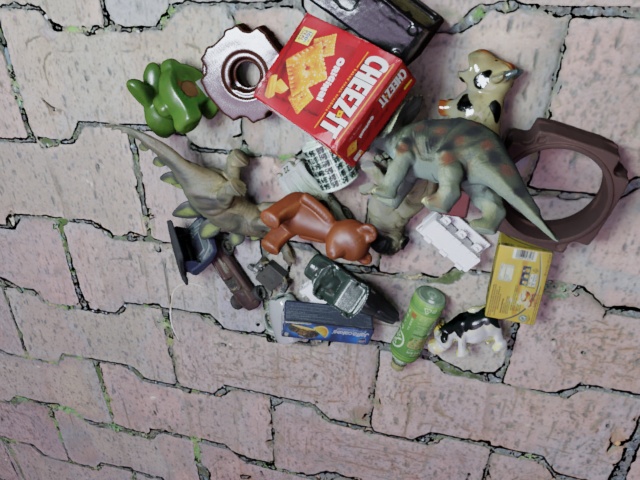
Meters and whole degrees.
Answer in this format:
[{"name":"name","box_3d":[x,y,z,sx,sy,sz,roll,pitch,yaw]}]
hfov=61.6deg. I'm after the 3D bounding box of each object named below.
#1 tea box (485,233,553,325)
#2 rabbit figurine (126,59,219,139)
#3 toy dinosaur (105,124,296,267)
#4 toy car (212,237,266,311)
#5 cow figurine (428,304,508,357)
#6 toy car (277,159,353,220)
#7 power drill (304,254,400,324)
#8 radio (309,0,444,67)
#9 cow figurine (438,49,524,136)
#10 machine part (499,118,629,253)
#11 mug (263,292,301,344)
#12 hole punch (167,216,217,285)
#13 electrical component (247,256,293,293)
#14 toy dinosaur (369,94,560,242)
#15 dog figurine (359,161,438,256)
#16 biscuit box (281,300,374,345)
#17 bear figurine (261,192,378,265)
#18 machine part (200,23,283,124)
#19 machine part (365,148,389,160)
[{"name":"tea box","box_3d":[0.380,0.072,1.033,0.098,0.068,0.169,11,123,14]},{"name":"rabbit figurine","box_3d":[-0.303,-0.265,1.058,0.159,0.121,0.170,45,138,-17]},{"name":"toy dinosaur","box_3d":[-0.217,-0.092,1.105,0.199,0.105,0.470,-24,122,33]},{"name":"toy car","box_3d":[-0.209,0.084,1.266,0.089,0.053,0.202,-20,112,32]},{"name":"cow figurine","box_3d":[0.300,0.190,1.132,0.167,0.068,0.098,-15,107,23]},{"name":"toy car","box_3d":[-0.006,-0.077,1.094,0.073,0.056,0.201,-33,104,32]},{"name":"power drill","box_3d":[0.066,0.107,1.100,0.232,0.207,0.086,34,98,9]},{"name":"radio","box_3d":[0.077,-0.373,0.845,0.229,0.131,0.073,34,126,-2]},{"name":"cow figurine","box_3d":[0.266,-0.213,0.887,0.127,0.085,0.194,1,103,30]},{"name":"machine part","box_3d":[0.397,-0.091,0.923,0.202,0.087,0.200,22,124,8]},{"name":"mug","box_3d":[-0.087,0.179,1.266,0.110,0.081,0.107,-5,107,36]},{"name":"hole punch","box_3d":[-0.291,0.014,1.218,0.142,0.092,0.115,64,156,21]},{"name":"electrical component","box_3d":[-0.113,0.081,1.231,0.102,0.045,0.078,46,122,-9]},{"name":"toy dinosaur","box_3d":[0.193,-0.127,0.820,0.405,0.131,0.192,20,89,36]},{"name":"dog figurine","box_3d":[0.166,-0.058,1.031,0.173,0.121,0.190,-2,132,24]},{"name":"biscuit box","box_3d":[0.017,0.184,1.192,0.203,0.063,0.059,7,134,-9]},{"name":"bear figurine","box_3d":[0.001,-0.006,1.012,0.196,0.132,0.120,34,146,18]},{"name":"machine part","box_3d":[-0.133,-0.304,0.989,0.179,0.056,0.179,3,112,8]},{"name":"machine part","box_3d":[0.040,-0.237,0.972,0.243,0.079,0.079,45,123,-9]}]
